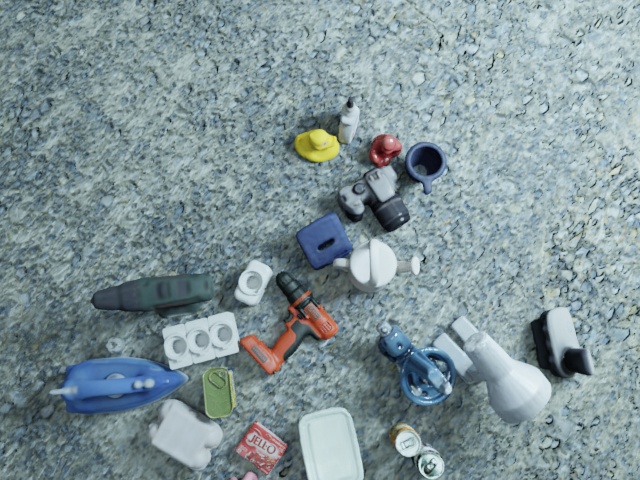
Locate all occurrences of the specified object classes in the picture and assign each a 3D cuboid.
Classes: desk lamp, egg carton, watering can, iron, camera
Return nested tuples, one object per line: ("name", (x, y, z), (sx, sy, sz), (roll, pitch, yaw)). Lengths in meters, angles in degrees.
("desk lamp", (0.341, 0.257, 1.157), (0.118, 0.213, 0.203), (-43, 82, -6))
("egg carton", (-0.286, 0.411, 1.211), (0.150, 0.069, 0.107), (27, 82, 5))
("watering can", (0.118, 0.050, 1.206), (0.173, 0.194, 0.101), (-19, 80, -2))
("iron", (-0.418, 0.303, 1.195), (0.258, 0.141, 0.119), (-6, 80, 0))
("camera", (0.129, -0.082, 1.276), (0.143, 0.101, 0.137), (-31, 81, -4))

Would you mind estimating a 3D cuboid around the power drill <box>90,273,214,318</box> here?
("power drill", (-0.327, 0.118, 1.192), (0.229, 0.208, 0.075), (-10, 80, -1))

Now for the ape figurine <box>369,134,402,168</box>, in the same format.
("ape figurine", (0.150, -0.211, 1.302), (0.078, 0.092, 0.076), (-6, 80, 0))

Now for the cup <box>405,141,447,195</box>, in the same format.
("cup", (0.233, -0.152, 1.290), (0.091, 0.095, 0.118), (-4, 80, 0))

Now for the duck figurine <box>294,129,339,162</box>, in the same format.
("duck figurine", (-0.008, -0.225, 1.310), (0.104, 0.086, 0.077), (8, 80, 2))

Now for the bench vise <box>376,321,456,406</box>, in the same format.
("bench vise", (0.188, 0.258, 1.156), (0.207, 0.220, 0.121), (29, 82, 6))

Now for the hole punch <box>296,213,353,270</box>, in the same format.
("hole punch", (0.012, 0.005, 1.267), (0.108, 0.091, 0.101), (-30, 81, -4))

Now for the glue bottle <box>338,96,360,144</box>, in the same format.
("glue bottle", (0.065, -0.277, 1.273), (0.037, 0.173, 0.078), (15, 81, 4))

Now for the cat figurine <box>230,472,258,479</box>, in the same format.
("cat figurine", (-0.149, 0.549, 1.161), (0.067, 0.118, 0.128), (-22, 80, -3))

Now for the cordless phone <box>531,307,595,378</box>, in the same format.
("cordless phone", (0.515, 0.211, 1.178), (0.094, 0.185, 0.147), (-13, 80, -1))
